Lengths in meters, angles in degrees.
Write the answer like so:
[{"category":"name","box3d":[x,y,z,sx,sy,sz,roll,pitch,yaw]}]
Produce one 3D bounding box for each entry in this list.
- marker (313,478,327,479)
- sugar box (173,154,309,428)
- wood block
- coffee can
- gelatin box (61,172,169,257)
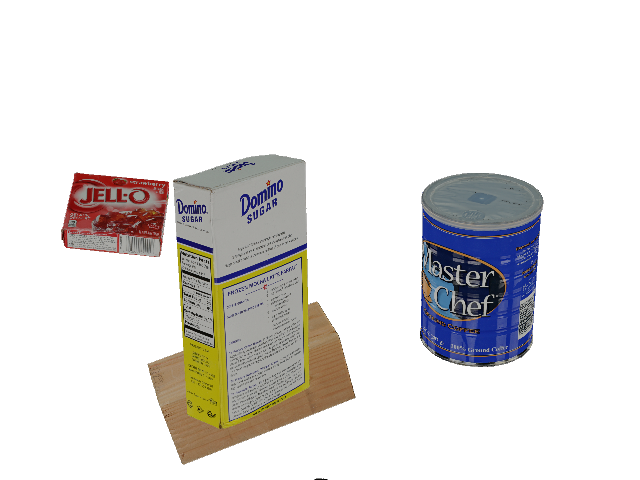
[{"category":"marker","box3d":[-0.027,0.140,0.480,0.020,0.020,0.120,0,16,34]},{"category":"sugar box","box3d":[-0.053,0.034,0.746,0.048,0.176,0.093,13,23,39]},{"category":"wood block","box3d":[-0.078,0.158,1.198,0.206,0.091,0.090,-19,28,-9]},{"category":"coffee can","box3d":[0.139,0.025,0.937,0.103,0.140,0.103,-2,27,1]},{"category":"gelatin box","box3d":[-0.186,-0.025,0.976,0.089,0.073,0.030,6,-43,-6]}]
